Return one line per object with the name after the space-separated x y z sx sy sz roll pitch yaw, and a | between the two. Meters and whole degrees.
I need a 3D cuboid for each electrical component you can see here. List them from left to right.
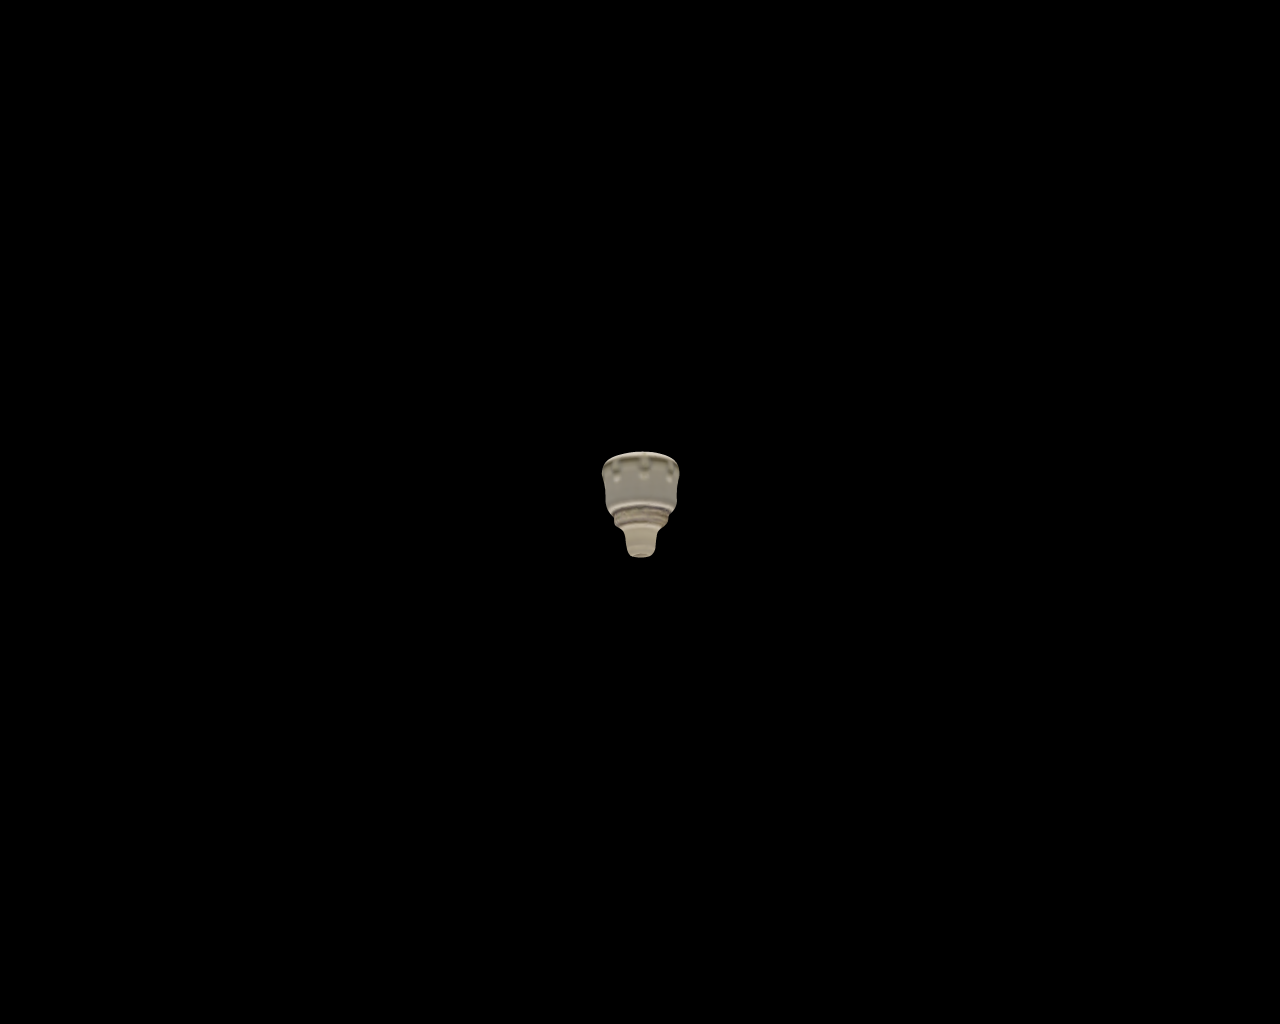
0.001 -0.003 0.650 0.048 0.062 0.048 0 -13 0 | electrical component
